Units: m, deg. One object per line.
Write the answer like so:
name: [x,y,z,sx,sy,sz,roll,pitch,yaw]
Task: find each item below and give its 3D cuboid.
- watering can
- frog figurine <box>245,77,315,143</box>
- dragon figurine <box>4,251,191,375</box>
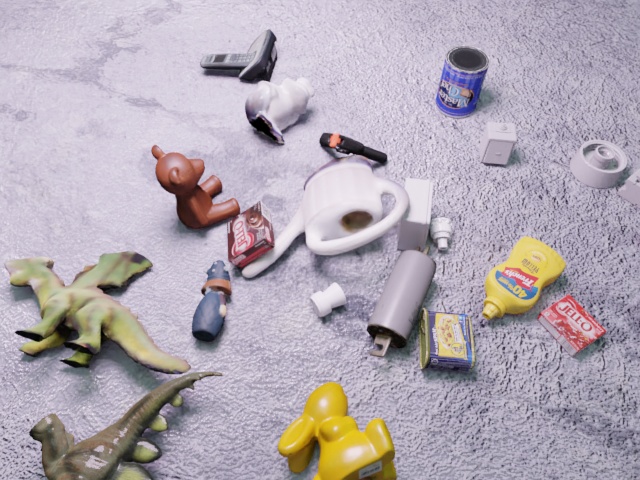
watering can: [0.003,-0.051,1.019,0.346,0.230,0.102,-19,-49,12]
frog figurine: [-0.094,-0.321,1.195,0.123,0.161,0.135,18,-17,46]
dragon figurine: [-0.390,0.106,0.927,0.410,0.249,0.119,10,-42,6]
